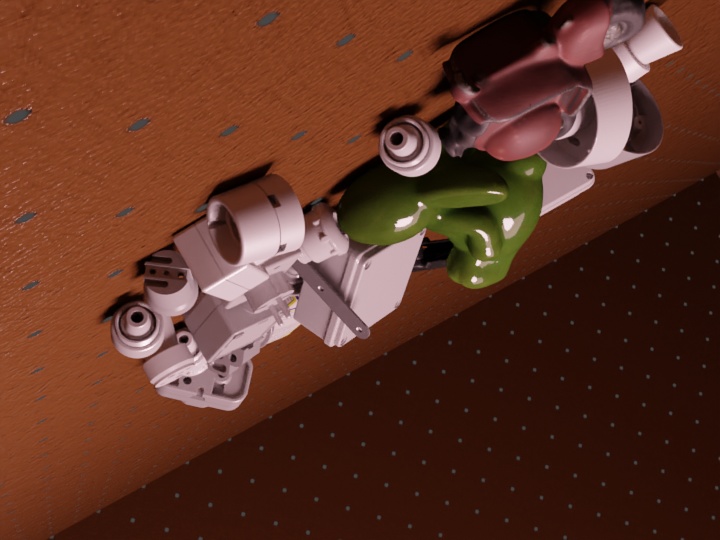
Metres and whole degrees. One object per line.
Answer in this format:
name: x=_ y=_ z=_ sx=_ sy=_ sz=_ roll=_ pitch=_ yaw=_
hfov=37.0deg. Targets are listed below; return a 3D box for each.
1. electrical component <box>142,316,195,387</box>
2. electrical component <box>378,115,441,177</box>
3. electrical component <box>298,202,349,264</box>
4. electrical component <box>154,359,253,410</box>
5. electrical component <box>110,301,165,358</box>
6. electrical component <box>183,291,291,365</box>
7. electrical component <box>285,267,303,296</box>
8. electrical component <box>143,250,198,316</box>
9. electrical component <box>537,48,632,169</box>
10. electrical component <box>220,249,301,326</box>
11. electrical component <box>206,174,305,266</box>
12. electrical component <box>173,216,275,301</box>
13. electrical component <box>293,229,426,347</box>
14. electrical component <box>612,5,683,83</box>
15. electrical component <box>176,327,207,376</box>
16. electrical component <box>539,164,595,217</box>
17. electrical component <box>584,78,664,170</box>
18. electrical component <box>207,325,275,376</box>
electrical component: x=-0.180 y=0.072 z=0.972 sx=0.045 sy=0.055 sz=0.045 roll=-30 pitch=172 yaw=-5
electrical component: x=0.034 y=-0.091 z=0.782 sx=0.043 sy=0.043 sz=0.062 roll=-32 pitch=171 yaw=13
electrical component: x=-0.044 y=-0.025 z=0.909 sx=0.062 sy=0.048 sz=0.048 roll=-26 pitch=173 yaw=15
electrical component: x=-0.166 y=0.112 z=1.134 sx=0.095 sy=0.053 sz=0.059 roll=14 pitch=159 yaw=-10
electrical component: x=-0.178 y=0.045 z=0.860 sx=0.043 sy=0.043 sz=0.062 roll=-28 pitch=170 yaw=-18
electrical component: x=-0.116 y=0.038 z=0.969 sx=0.062 sy=0.061 sz=0.096 roll=-25 pitch=170 yaw=-33
electrical component: x=-0.061 y=-0.002 z=0.999 sx=0.040 sy=0.040 sz=0.078 roll=-28 pitch=171 yaw=-14
electrical component: x=-0.141 y=0.009 z=0.792 sx=0.040 sy=0.040 sz=0.046 roll=-28 pitch=166 yaw=-13
electrical component: x=0.177 y=-0.132 z=0.868 sx=0.064 sy=0.099 sz=0.099 roll=-18 pitch=167 yaw=-30
electrical component: x=-0.079 y=0.010 z=0.883 sx=0.047 sy=0.075 sz=0.083 roll=-25 pitch=170 yaw=-31
electrical component: x=-0.072 y=-0.033 z=0.730 sx=0.047 sy=0.055 sz=0.055 roll=-21 pitch=168 yaw=-31
electrical component: x=-0.085 y=-0.018 z=0.791 sx=0.076 sy=0.047 sz=0.083 roll=-31 pitch=172 yaw=2
electrical component: x=0.000 y=0.000 z=0.995 sx=0.109 sy=0.056 sz=0.108 roll=-32 pitch=148 yaw=-47
electrical component: x=0.234 y=-0.188 z=0.899 sx=0.055 sy=0.045 sz=0.045 roll=-35 pitch=171 yaw=31
electrical component: x=-0.173 y=0.077 z=1.073 sx=0.048 sy=0.048 sz=0.062 roll=-29 pitch=165 yaw=-11
electrical component: x=0.184 y=-0.097 z=1.154 sx=0.113 sy=0.078 sz=0.057 roll=-29 pitch=174 yaw=-8
electrical component: x=0.219 y=-0.139 z=0.956 sx=0.099 sy=0.099 sz=0.064 roll=-26 pitch=177 yaw=-28
electrical component: x=-0.120 y=0.057 z=1.057 sx=0.057 sy=0.058 sz=0.078 roll=-33 pitch=137 yaw=-57
